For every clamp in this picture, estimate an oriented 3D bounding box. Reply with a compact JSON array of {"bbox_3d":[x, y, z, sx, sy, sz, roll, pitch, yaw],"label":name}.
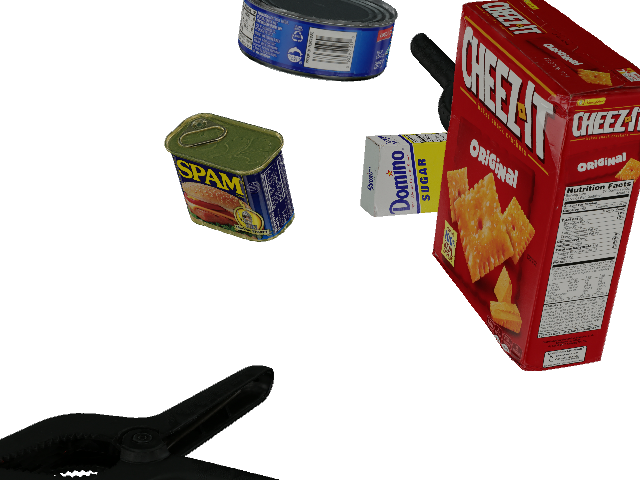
[{"bbox_3d":[0.143,-0.147,1.050,0.120,0.171,0.039,6,-44,5],"label":"clamp"},{"bbox_3d":[-0.095,0.118,0.586,0.209,0.036,0.165,-1,21,-15],"label":"clamp"}]

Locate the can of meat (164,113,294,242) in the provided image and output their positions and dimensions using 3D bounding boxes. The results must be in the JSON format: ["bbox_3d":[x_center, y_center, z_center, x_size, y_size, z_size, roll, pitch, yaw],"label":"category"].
[{"bbox_3d":[-0.075,-0.052,0.910,0.102,0.084,0.057,18,49,28],"label":"can of meat"}]

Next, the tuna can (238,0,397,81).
[{"bbox_3d":[-0.002,-0.117,0.591,0.086,0.034,0.086,8,25,-4],"label":"tuna can"}]

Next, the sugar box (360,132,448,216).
[{"bbox_3d":[0.139,-0.082,1.295,0.176,0.093,0.048,-7,25,-22],"label":"sugar box"}]

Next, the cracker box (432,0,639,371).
[{"bbox_3d":[0.146,-0.041,0.751,0.072,0.214,0.164,-8,34,-16],"label":"cracker box"}]
